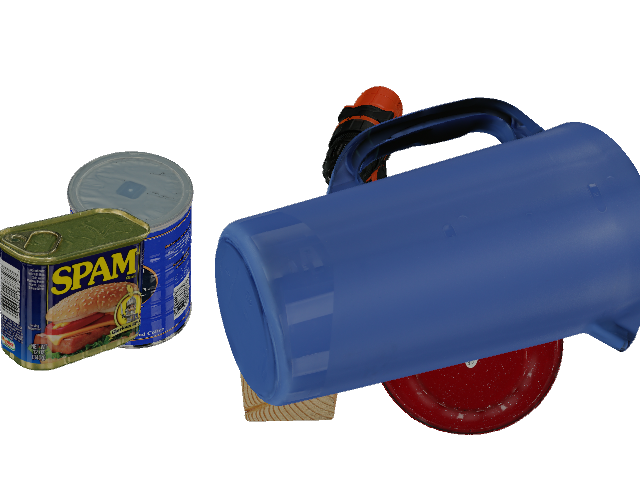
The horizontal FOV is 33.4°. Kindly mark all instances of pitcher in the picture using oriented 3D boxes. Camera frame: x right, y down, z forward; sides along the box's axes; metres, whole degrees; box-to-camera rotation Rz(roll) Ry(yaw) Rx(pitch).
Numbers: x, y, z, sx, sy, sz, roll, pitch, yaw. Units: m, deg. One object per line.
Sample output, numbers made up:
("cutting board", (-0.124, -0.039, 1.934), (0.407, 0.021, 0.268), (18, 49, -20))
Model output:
("pitcher", (0.062, 0.007, 0.642), (0.242, 0.145, 0.149), (-13, 20, -19))

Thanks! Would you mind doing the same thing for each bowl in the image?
("bowl", (0.121, 0.090, 0.879), (0.162, 0.162, 0.055), (0, 8, 6))

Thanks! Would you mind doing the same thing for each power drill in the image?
("power drill", (0.040, -0.033, 1.000), (0.057, 0.188, 0.184), (9, 29, 13))

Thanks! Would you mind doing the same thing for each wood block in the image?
("wood block", (-0.024, 0.102, 1.126), (0.091, 0.090, 0.206), (-2, 19, 6))

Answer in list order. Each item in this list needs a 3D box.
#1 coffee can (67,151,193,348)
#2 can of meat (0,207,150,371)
("coffee can", (-0.162, 0.009, 0.923), (0.102, 0.140, 0.103), (4, 42, -3))
("can of meat", (-0.168, 0.032, 0.725), (0.058, 0.084, 0.101), (24, 28, 37))
